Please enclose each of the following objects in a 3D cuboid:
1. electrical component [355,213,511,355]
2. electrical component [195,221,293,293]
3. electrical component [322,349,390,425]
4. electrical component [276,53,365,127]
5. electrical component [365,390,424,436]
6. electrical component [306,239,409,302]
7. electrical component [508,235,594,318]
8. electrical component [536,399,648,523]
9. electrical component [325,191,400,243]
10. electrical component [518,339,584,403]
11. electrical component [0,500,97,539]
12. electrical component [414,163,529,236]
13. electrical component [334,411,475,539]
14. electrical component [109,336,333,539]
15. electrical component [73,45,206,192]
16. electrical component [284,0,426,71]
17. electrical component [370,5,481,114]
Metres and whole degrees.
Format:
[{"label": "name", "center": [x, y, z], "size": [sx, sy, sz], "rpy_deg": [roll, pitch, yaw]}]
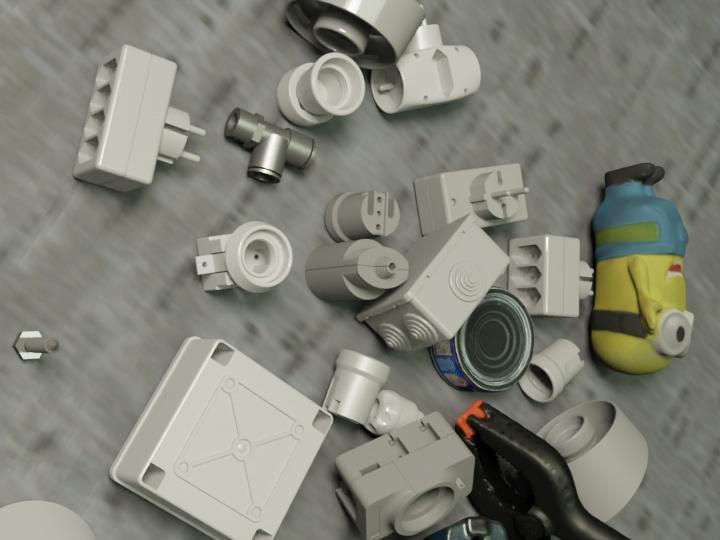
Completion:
[{"label": "electrical component", "center": [0.055, 0.013, 0.798], "size": [0.048, 0.100, 0.099], "rpy_deg": [45, 64, -9]}, {"label": "electrical component", "center": [-0.078, -0.008, 0.736], "size": [0.066, 0.055, 0.048], "rpy_deg": [-9, 92, -34]}, {"label": "electrical component", "center": [-0.004, 0.086, 0.789], "size": [0.040, 0.040, 0.046], "rpy_deg": [28, 77, -29]}, {"label": "electrical component", "center": [-0.029, -0.129, 0.777], "size": [0.045, 0.055, 0.045], "rpy_deg": [3, 85, -33]}, {"label": "electrical component", "center": [0.032, 0.115, 0.814], "size": [0.061, 0.035, 0.035], "rpy_deg": [29, 71, -31]}, {"label": "electrical component", "center": [0.000, 0.000, 0.772], "size": [0.043, 0.081, 0.043], "rpy_deg": [3, 85, -33]}, {"label": "electrical component", "center": [0.168, 0.008, 0.903], "size": [0.077, 0.047, 0.065], "rpy_deg": [5, 84, -33]}, {"label": "electrical component", "center": [0.183, 0.154, 0.874], "size": [0.099, 0.099, 0.064], "rpy_deg": [-42, 103, -28]}, {"label": "electrical component", "center": [0.002, -0.040, 0.797], "size": [0.040, 0.046, 0.040], "rpy_deg": [3, 85, -33]}, {"label": "electrical component", "center": [0.160, 0.083, 0.898], "size": [0.046, 0.040, 0.040], "rpy_deg": [-31, 104, -37]}, {"label": "electrical component", "center": [-0.199, 0.198, 0.652], "size": [0.099, 0.064, 0.099], "rpy_deg": [-5, 102, -27]}, {"label": "electrical component", "center": [0.100, -0.057, 0.845], "size": [0.083, 0.076, 0.047], "rpy_deg": [-11, 93, -34]}, {"label": "electrical component", "center": [0.034, 0.152, 0.779], "size": [0.089, 0.055, 0.050], "rpy_deg": [-22, 137, -20]}, {"label": "electrical component", "center": [-0.091, 0.117, 0.719], "size": [0.109, 0.056, 0.108], "rpy_deg": [38, 67, -25]}, {"label": "electrical component", "center": [-0.137, -0.092, 0.708], "size": [0.076, 0.047, 0.083], "rpy_deg": [17, 78, -32]}, {"label": "electrical component", "center": [-0.003, -0.190, 0.776], "size": [0.099, 0.099, 0.064], "rpy_deg": [31, 77, -28]}, {"label": "electrical component", "center": [0.047, -0.166, 0.837], "size": [0.077, 0.043, 0.079], "rpy_deg": [-16, 96, -33]}]
